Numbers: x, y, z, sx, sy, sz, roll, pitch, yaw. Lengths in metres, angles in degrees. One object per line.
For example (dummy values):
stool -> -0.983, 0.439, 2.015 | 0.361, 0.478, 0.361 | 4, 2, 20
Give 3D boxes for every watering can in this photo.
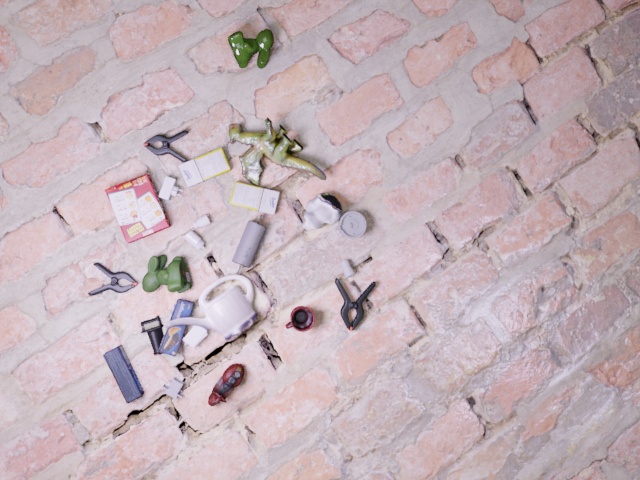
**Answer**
watering can -> -0.372, 0.279, 1.896 | 0.352, 0.103, 0.224 | -38, 92, -27

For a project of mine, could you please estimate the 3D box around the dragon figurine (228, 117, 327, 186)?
dragon figurine -> -0.193, -0.312, 1.991 | 0.241, 0.123, 0.410 | -43, 92, 9

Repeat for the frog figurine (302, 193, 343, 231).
frog figurine -> 0.006, -0.101, 2.008 | 0.137, 0.125, 0.156 | 26, 121, -15
